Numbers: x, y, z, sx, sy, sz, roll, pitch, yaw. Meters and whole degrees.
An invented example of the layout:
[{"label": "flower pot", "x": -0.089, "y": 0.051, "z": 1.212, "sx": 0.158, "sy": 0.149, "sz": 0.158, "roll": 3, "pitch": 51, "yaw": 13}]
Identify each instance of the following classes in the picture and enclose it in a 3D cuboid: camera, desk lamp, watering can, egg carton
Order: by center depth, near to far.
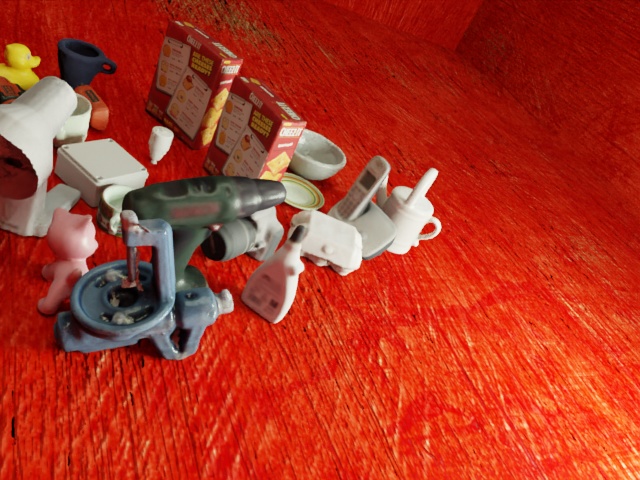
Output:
[{"label": "desk lamp", "x": -0.408, "y": -0.111, "z": 0.791, "sx": 0.118, "sy": 0.213, "sz": 0.203, "roll": 23, "pitch": 31, "yaw": -8}, {"label": "camera", "x": -0.150, "y": -0.028, "z": 0.986, "sx": 0.143, "sy": 0.100, "sz": 0.137, "roll": 38, "pitch": 32, "yaw": 15}, {"label": "egg carton", "x": 0.010, "y": 0.004, "z": 1.097, "sx": 0.150, "sy": 0.069, "sz": 0.107, "roll": 22, "pitch": 32, "yaw": -11}, {"label": "watering can", "x": 0.186, "y": -0.077, "z": 1.233, "sx": 0.173, "sy": 0.194, "sz": 0.101, "roll": 25, "pitch": 31, "yaw": -6}]

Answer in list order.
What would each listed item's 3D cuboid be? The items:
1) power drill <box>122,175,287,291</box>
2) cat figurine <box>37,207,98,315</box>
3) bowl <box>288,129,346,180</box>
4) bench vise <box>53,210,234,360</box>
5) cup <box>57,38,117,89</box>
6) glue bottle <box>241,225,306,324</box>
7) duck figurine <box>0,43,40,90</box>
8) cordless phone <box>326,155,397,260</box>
[{"label": "power drill", "x": -0.178, "y": -0.007, "z": 0.830, "sx": 0.230, "sy": 0.208, "sz": 0.075, "roll": 0, "pitch": 41, "yaw": -39}, {"label": "cat figurine", "x": -0.328, "y": 0.020, "z": 0.758, "sx": 0.067, "sy": 0.117, "sz": 0.127, "roll": 8, "pitch": 37, "yaw": -31}, {"label": "bowl", "x": -0.028, "y": -0.191, "z": 1.344, "sx": 0.168, "sy": 0.074, "sz": 0.167, "roll": 21, "pitch": 32, "yaw": -13}, {"label": "bench vise", "x": -0.205, "y": 0.050, "z": 0.713, "sx": 0.208, "sy": 0.219, "sz": 0.121, "roll": -10, "pitch": 48, "yaw": -46}, {"label": "cup", "x": -0.488, "y": -0.352, "z": 1.191, "sx": 0.118, "sy": 0.095, "sz": 0.091, "roll": 18, "pitch": 33, "yaw": -18}, {"label": "glue bottle", "x": -0.060, "y": 0.046, "z": 0.880, "sx": 0.078, "sy": 0.173, "sz": 0.037, "roll": 35, "pitch": 32, "yaw": 11}, {"label": "duck figurine", "x": -0.587, "y": -0.335, "z": 1.096, "sx": 0.105, "sy": 0.086, "sz": 0.077, "roll": -6, "pitch": 45, "yaw": -43}, {"label": "cordless phone", "x": 0.105, "y": -0.065, "z": 1.161, "sx": 0.094, "sy": 0.185, "sz": 0.147, "roll": -11, "pitch": 49, "yaw": -47}]
